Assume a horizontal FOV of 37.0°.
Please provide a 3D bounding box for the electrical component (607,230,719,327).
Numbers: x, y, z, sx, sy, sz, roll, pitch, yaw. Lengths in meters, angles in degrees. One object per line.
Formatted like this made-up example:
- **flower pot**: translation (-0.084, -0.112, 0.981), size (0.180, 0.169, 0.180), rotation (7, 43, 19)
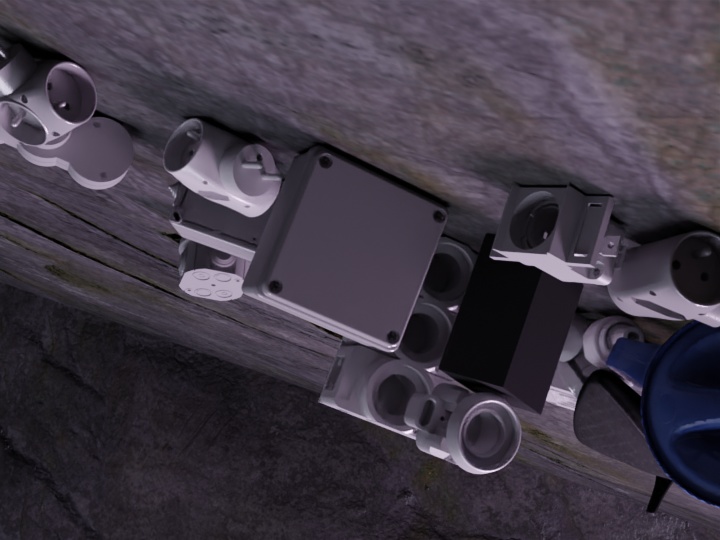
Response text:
- **electrical component**: translation (0.199, 0.010, 0.638), size (0.079, 0.043, 0.077), rotation (22, 169, -10)

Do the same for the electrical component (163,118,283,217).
- **electrical component**: translation (-0.087, -0.071, 0.765), size (0.079, 0.043, 0.077), rotation (9, 164, 47)

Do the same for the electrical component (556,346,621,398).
- **electrical component**: translation (0.199, 0.080, 0.924), size (0.048, 0.055, 0.066), rotation (58, -172, 28)

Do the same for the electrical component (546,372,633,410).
- **electrical component**: translation (0.212, 0.098, 1.014), size (0.078, 0.057, 0.113), rotation (16, 168, 23)

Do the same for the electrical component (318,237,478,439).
- **electrical component**: translation (0.040, 0.050, 0.841), size (0.089, 0.150, 0.062), rotation (23, 170, -13)

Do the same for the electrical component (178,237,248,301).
- **electrical component**: translation (-0.152, -0.006, 1.134), size (0.080, 0.051, 0.080), rotation (2, 152, 1)

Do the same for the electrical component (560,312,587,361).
- **electrical component**: translation (0.139, 0.044, 0.914), size (0.077, 0.044, 0.079), rotation (25, 169, -21)

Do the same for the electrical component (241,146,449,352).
- **electrical component**: translation (-0.010, -0.013, 0.739), size (0.109, 0.108, 0.056), rotation (24, 171, -19)

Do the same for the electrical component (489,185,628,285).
- **electrical component**: translation (0.121, -0.019, 0.643), size (0.064, 0.042, 0.081), rotation (26, 168, -36)

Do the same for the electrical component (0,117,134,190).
- **electrical component**: translation (-0.241, -0.111, 0.830), size (0.138, 0.052, 0.074), rotation (24, 169, -14)

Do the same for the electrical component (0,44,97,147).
- **electrical component**: translation (-0.235, -0.128, 0.742), size (0.077, 0.044, 0.079), rotation (-6, 135, 38)

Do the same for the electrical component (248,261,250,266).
- **electrical component**: translation (-0.069, -0.009, 0.996), size (0.054, 0.059, 0.095), rotation (20, 169, 4)

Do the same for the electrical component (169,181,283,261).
- **electrical component**: translation (-0.107, -0.049, 0.865), size (0.096, 0.061, 0.061), rotation (19, 169, 6)

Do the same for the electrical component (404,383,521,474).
- **electrical component**: translation (0.079, 0.115, 0.774), size (0.078, 0.058, 0.057), rotation (25, 171, -22)

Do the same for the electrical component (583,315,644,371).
- **electrical component**: translation (0.207, 0.057, 0.860), size (0.043, 0.043, 0.062), rotation (21, 168, -5)
